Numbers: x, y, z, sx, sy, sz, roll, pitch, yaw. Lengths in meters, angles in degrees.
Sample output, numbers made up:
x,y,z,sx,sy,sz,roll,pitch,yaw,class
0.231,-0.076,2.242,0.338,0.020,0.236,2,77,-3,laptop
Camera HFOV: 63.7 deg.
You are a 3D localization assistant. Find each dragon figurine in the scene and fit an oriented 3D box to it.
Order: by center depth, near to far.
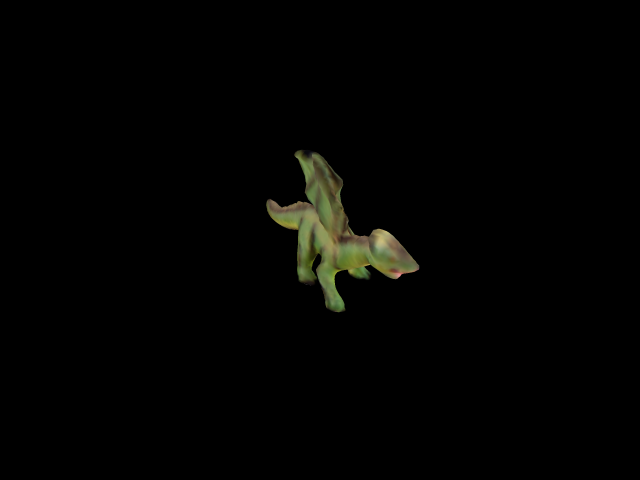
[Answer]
x,y,z,sx,sy,sz,roll,pitch,yaw,class
0.003,-0.043,0.850,0.123,0.237,0.416,-25,46,-27,dragon figurine
